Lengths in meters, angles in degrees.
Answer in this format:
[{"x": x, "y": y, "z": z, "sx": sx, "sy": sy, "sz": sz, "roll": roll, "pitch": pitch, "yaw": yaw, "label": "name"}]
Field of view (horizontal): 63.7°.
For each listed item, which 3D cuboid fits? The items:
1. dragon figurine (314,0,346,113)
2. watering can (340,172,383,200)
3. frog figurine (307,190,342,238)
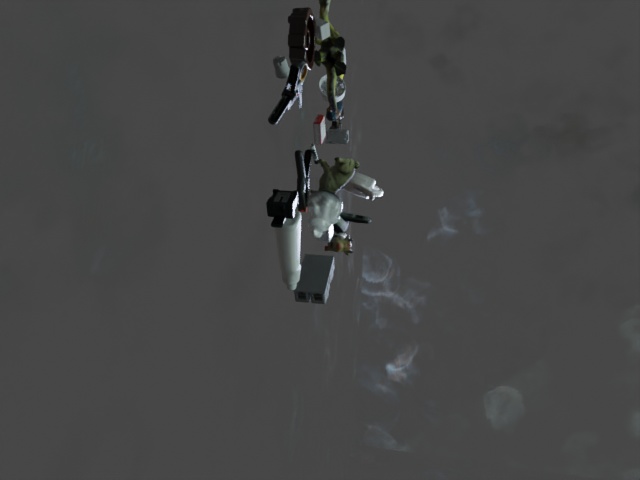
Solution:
[{"x": 0.034, "y": -0.688, "z": 1.848, "sx": 0.249, "sy": 0.122, "sz": 0.400, "roll": -86, "pitch": 173, "yaw": -51, "label": "dragon figurine"}, {"x": 0.190, "y": -0.256, "z": 2.452, "sx": 0.351, "sy": 0.225, "sz": 0.103, "roll": -42, "pitch": 152, "yaw": -74, "label": "watering can"}, {"x": 0.006, "y": -0.092, "z": 1.822, "sx": 0.135, "sy": 0.122, "sz": 0.162, "roll": 38, "pitch": 58, "yaw": -36, "label": "frog figurine"}]
